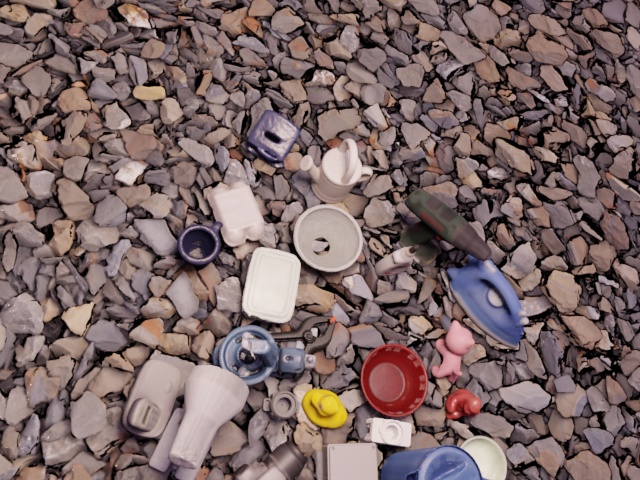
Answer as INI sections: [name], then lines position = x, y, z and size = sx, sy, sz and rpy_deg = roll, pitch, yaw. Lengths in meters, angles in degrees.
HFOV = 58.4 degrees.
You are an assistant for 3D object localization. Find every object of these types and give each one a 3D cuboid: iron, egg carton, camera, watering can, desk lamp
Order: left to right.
[desk lamp]
position = -0.230, 0.352, 1.087
size = 0.118, 0.213, 0.203
rpy_deg = 26, 66, -5
[egg carton]
position = -0.191, -0.061, 1.325
size = 0.107, 0.069, 0.150
rpy_deg = -20, 77, -21
[camera]
position = -0.081, 0.483, 1.145
size = 0.137, 0.100, 0.143
rpy_deg = -38, 84, -24
[watering can]
position = 0.042, -0.167, 1.361
size = 0.173, 0.194, 0.101
rpy_deg = -19, 77, -21
[iron]
position = 0.432, 0.144, 1.391
size = 0.119, 0.141, 0.258
rpy_deg = -34, 83, -23

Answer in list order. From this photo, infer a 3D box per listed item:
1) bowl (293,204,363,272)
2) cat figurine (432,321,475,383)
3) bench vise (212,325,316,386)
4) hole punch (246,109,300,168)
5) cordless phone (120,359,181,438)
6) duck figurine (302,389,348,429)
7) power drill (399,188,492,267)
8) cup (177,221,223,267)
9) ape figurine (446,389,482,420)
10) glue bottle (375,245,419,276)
[bowl]
position = 0.012, 0.005, 1.357
size = 0.168, 0.074, 0.167
rpy_deg = 5, 70, -14
[cat figurine]
position = 0.317, 0.258, 1.330
size = 0.067, 0.117, 0.128
rpy_deg = 14, 68, -11
[bench vise]
position = -0.107, 0.223, 1.165
size = 0.208, 0.219, 0.121
rpy_deg = -9, 74, -19
[hole punch]
position = -0.114, -0.247, 1.402
size = 0.109, 0.091, 0.101
rpy_deg = 31, 66, -3
[cordless phone]
position = -0.324, 0.298, 1.095
size = 0.094, 0.185, 0.147
rpy_deg = 17, 67, -9
[duck figurine]
position = 0.017, 0.359, 1.225
size = 0.104, 0.086, 0.077
rpy_deg = 35, 65, -1
[power drill]
position = 0.280, -0.012, 1.366
size = 0.229, 0.208, 0.076
rpy_deg = 45, 66, 3
[cup]
position = -0.261, 0.013, 1.265
size = 0.091, 0.095, 0.118
rpy_deg = 40, 65, 1
[ape figurine]
position = 0.335, 0.377, 1.307
size = 0.078, 0.092, 0.076
rpy_deg = 30, 66, -3
[glue bottle]
position = 0.191, 0.043, 1.340
size = 0.078, 0.173, 0.037
rpy_deg = -11, 74, -19
